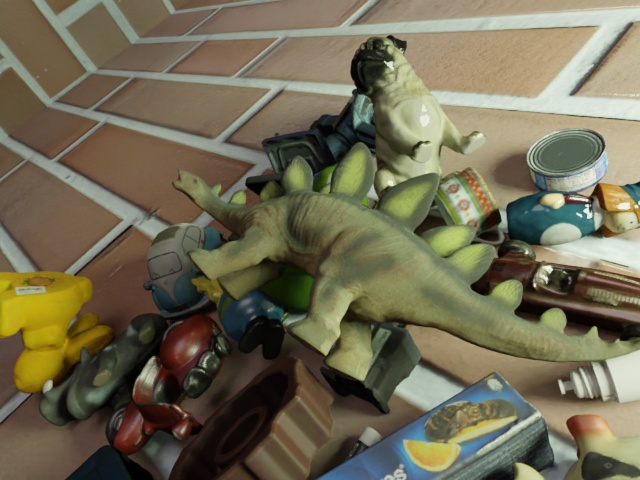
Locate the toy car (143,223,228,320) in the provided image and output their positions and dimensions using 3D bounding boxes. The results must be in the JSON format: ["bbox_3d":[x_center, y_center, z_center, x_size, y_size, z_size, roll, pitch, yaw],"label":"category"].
[{"bbox_3d":[-0.199,0.029,0.790,0.109,0.102,0.162,-16,42,19],"label":"toy car"}]

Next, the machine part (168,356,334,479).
[{"bbox_3d":[-0.063,0.189,0.494,0.179,0.056,0.179,-39,8,7],"label":"machine part"}]

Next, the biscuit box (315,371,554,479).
[{"bbox_3d":[0.079,0.188,0.422,0.203,0.062,0.059,-29,28,-7],"label":"biscuit box"}]

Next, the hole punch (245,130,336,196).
[{"bbox_3d":[-0.031,-0.095,0.792,0.142,0.115,0.092,-4,61,35],"label":"hole punch"}]

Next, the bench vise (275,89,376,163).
[{"bbox_3d":[0.077,-0.162,0.803,0.223,0.128,0.241,-41,33,-7],"label":"bench vise"}]

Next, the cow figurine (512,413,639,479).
[{"bbox_3d":[0.200,0.183,0.350,0.195,0.085,0.127,-12,35,23],"label":"cow figurine"}]

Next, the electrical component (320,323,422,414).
[{"bbox_3d":[0.062,0.109,0.557,0.075,0.047,0.119,8,52,39],"label":"electrical component"}]

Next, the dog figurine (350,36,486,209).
[{"bbox_3d":[0.093,-0.138,0.679,0.121,0.172,0.191,-7,54,-34],"label":"dog figurine"}]

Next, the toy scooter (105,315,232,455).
[{"bbox_3d":[-0.159,0.167,0.614,0.135,0.075,0.184,-4,45,51],"label":"toy scooter"}]

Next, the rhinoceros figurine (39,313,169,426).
[{"bbox_3d":[-0.281,0.169,0.710,0.190,0.073,0.112,-42,39,-14],"label":"rhinoceros figurine"}]

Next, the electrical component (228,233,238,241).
[{"bbox_3d":[-0.112,-0.011,0.840,0.094,0.021,0.063,16,58,44],"label":"electrical component"}]

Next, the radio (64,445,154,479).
[{"bbox_3d":[-0.190,0.306,0.492,0.131,0.073,0.230,-44,40,-17],"label":"radio"}]

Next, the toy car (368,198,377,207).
[{"bbox_3d":[-0.004,-0.031,0.739,0.202,0.073,0.056,-1,67,34],"label":"toy car"}]

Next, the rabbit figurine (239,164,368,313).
[{"bbox_3d":[-0.001,-0.002,0.630,0.170,0.159,0.121,-52,-11,18],"label":"rabbit figurine"}]

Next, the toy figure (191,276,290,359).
[{"bbox_3d":[-0.093,0.072,0.682,0.089,0.082,0.180,-40,36,-5],"label":"toy figure"}]

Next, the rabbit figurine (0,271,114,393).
[{"bbox_3d":[-0.397,0.136,0.783,0.162,0.173,0.122,-2,14,-44],"label":"rabbit figurine"}]

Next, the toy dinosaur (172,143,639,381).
[{"bbox_3d":[0.043,0.022,0.501,0.472,0.105,0.198,29,78,22],"label":"toy dinosaur"}]

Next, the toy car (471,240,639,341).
[{"bbox_3d":[0.238,0.048,0.501,0.202,0.053,0.089,9,49,43],"label":"toy car"}]

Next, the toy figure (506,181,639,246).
[{"bbox_3d":[0.274,-0.027,0.552,0.155,0.064,0.057,-8,83,23],"label":"toy figure"}]
